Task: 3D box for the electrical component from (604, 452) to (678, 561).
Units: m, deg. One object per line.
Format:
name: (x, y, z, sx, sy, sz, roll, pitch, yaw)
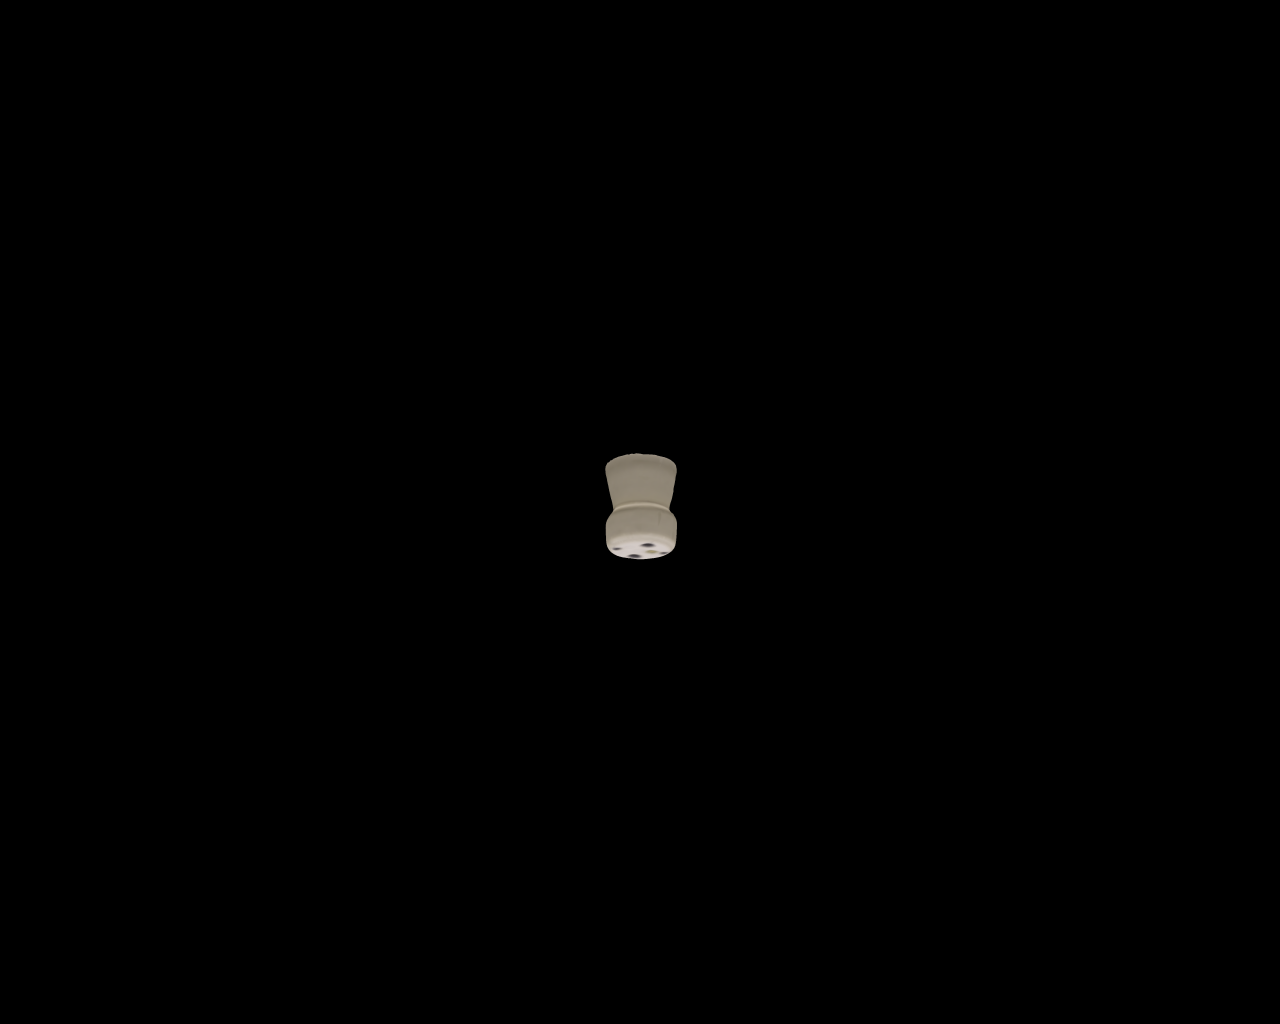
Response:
electrical component: (0.001, -0.003, 0.650, 0.045, 0.055, 0.044, 0, -20, 0)
